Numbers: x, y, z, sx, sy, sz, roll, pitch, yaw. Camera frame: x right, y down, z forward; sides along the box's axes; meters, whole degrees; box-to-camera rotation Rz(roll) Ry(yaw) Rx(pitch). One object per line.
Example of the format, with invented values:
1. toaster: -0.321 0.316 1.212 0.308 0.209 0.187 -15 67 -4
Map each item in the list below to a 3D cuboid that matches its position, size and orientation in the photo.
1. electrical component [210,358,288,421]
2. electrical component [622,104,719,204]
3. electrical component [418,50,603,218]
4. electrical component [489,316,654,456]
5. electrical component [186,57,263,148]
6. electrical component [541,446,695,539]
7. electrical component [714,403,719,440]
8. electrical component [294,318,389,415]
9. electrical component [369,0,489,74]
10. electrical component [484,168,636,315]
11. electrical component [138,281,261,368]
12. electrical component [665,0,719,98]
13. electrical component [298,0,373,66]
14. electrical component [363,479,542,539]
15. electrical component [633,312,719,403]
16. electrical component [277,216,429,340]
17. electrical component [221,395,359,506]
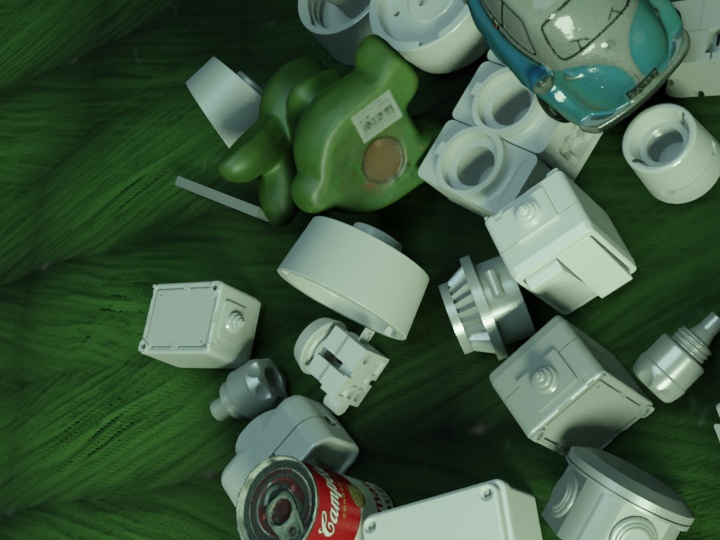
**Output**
1. electrical component: -0.092 0.100 0.864 0.062 0.043 0.043 -32 54 23
2. electrical component: 0.206 -0.078 0.713 0.055 0.047 0.055 -16 62 31
3. electrical component: 0.120 -0.110 0.782 0.089 0.062 0.150 31 91 41
4. electrical component: 0.128 0.072 0.674 0.062 0.096 0.061 -44 49 13
5. electrical component: -0.111 -0.138 0.949 0.064 0.099 0.099 -49 49 1
6. electrical component: 0.152 0.143 0.637 0.080 0.080 0.051 32 97 41
7. electrical component: 0.246 0.114 0.583 0.063 0.079 0.121 -51 43 46
8. electrical component: -0.017 0.068 0.820 0.055 0.048 0.066 36 94 33
9. electrical component: 0.069 -0.210 0.866 0.108 0.060 0.108 -16 62 32
10. electrical component: 0.132 -0.016 0.710 0.062 0.096 0.061 -36 53 20
11. electrical component: -0.126 0.048 0.900 0.096 0.061 0.061 -3 69 36
12. electrical component: 0.245 -0.153 0.714 0.089 0.050 0.055 3 74 38
13. electrical component: -0.005 -0.240 0.934 0.108 0.060 0.108 -16 62 31
14. electrical component: 0.063 0.203 0.692 0.109 0.056 0.108 -23 58 28
15. electrical component: 0.202 0.051 0.669 0.061 0.035 0.035 -47 50 8
16. electrical component: 0.000 0.000 0.799 0.108 0.108 0.060 20 78 41
17. electrical component: -0.056 0.144 0.809 0.095 0.054 0.059 -50 50 9
